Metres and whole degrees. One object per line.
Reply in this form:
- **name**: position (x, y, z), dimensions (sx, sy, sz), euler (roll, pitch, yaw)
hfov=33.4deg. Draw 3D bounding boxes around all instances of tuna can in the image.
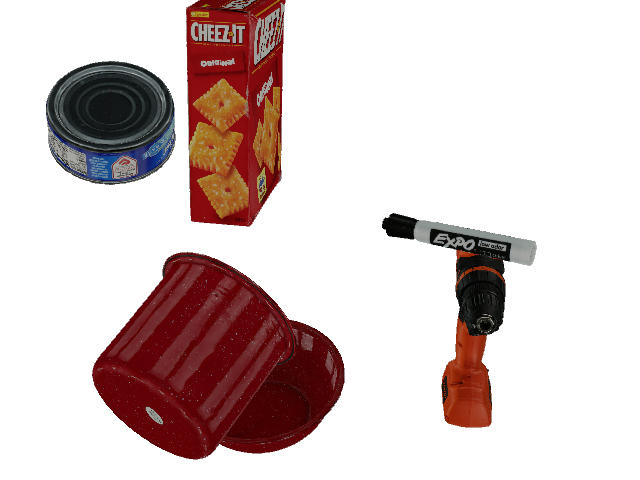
- **tuna can**: position (-0.141, -0.081, 0.718), dimensions (0.086, 0.086, 0.034), euler (0, -37, -8)

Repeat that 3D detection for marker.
- **marker**: position (0.104, -0.002, 0.816), dimensions (0.121, 0.020, 0.020), euler (12, 5, 25)

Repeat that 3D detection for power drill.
- **power drill**: position (0.169, 0.108, 1.167), dimensions (0.057, 0.188, 0.184), euler (6, 25, 5)

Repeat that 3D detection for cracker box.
- **cracker box**: position (-0.082, -0.142, 1.091), dimensions (0.072, 0.214, 0.164), euler (6, 22, 8)

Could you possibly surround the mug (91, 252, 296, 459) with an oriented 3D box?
- **mug**: position (-0.080, 0.070, 0.610), dimensions (0.117, 0.093, 0.081), euler (-19, 29, 53)

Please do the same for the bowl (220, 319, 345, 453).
- **bowl**: position (-0.055, 0.147, 1.007), dimensions (0.162, 0.055, 0.162), euler (-4, 39, 3)
